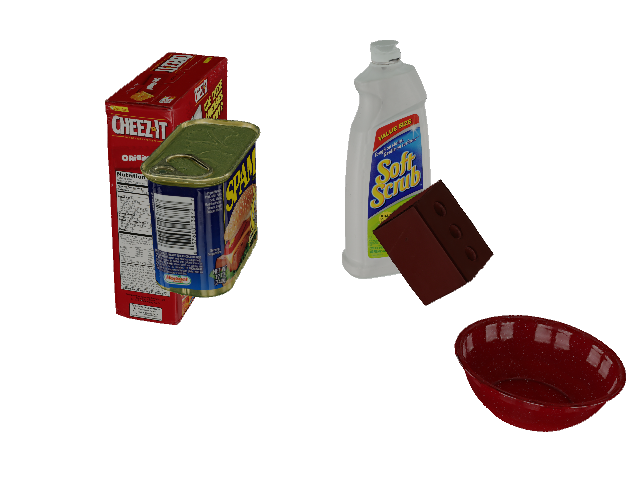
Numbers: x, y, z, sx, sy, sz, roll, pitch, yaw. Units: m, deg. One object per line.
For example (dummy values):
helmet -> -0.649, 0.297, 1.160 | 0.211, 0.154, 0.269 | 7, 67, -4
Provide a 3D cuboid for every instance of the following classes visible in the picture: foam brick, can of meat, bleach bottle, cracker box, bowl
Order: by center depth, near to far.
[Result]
can of meat -> -0.075, -0.022, 0.696 | 0.057, 0.084, 0.102 | 6, 27, 10
foam brick -> 0.091, 0.002, 0.862 | 0.051, 0.078, 0.052 | -33, 5, 40
cracker box -> -0.143, -0.053, 1.012 | 0.072, 0.214, 0.164 | 7, 26, 10
bowl -> 0.206, 0.134, 1.022 | 0.162, 0.055, 0.162 | 4, 26, -2
bleach bottle -> 0.067, -0.088, 1.152 | 0.102, 0.251, 0.068 | -10, 23, -12
